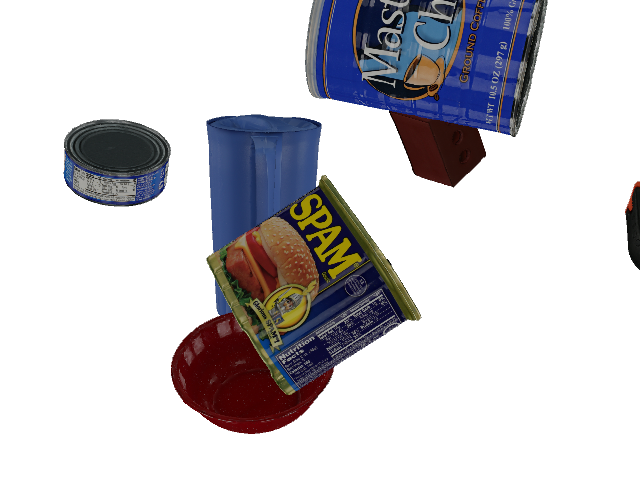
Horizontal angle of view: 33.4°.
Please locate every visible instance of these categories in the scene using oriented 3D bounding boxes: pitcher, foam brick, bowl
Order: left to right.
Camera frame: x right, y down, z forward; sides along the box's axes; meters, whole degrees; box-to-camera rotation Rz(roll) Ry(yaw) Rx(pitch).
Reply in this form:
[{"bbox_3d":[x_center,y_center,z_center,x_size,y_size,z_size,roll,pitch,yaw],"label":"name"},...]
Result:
[{"bbox_3d":[-0.065,0.140,1.063,0.162,0.055,0.162,-2,37,2],"label":"bowl"},{"bbox_3d":[-0.068,-0.023,1.251,0.145,0.243,0.148,13,18,38],"label":"pitcher"},{"bbox_3d":[0.108,-0.099,0.978,0.053,0.078,0.051,-43,38,-21],"label":"foam brick"}]

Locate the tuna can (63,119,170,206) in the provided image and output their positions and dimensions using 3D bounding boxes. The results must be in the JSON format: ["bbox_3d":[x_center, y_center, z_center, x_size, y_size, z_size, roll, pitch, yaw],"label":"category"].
[{"bbox_3d":[-0.167,-0.064,0.876,0.086,0.034,0.086,8,34,-6],"label":"tuna can"}]

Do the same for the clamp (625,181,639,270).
[{"bbox_3d":[0.266,0.023,0.694,0.120,0.039,0.171,-3,46,-21],"label":"clamp"}]

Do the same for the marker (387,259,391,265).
[{"bbox_3d":[0.000,0.041,0.795,0.121,0.020,0.020,-25,-11,25],"label":"marker"}]

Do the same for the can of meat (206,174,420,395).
[{"bbox_3d":[-0.007,0.024,0.590,0.084,0.057,0.102,-33,42,0],"label":"can of meat"}]

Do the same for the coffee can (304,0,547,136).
[{"bbox_3d":[0.072,-0.133,0.710,0.140,0.103,0.102,13,3,12],"label":"coffee can"}]
